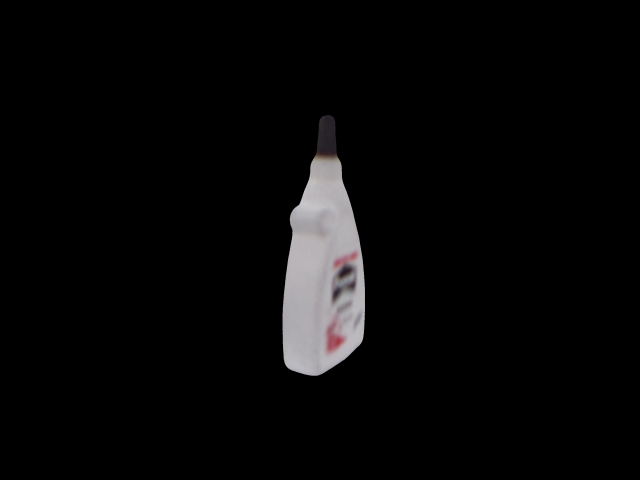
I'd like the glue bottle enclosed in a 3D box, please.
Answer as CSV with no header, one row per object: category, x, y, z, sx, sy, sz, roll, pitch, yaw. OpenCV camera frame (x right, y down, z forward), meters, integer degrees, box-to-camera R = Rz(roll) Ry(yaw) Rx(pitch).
glue bottle,0.004,0.001,0.400,0.037,0.173,0.078,7,15,27
